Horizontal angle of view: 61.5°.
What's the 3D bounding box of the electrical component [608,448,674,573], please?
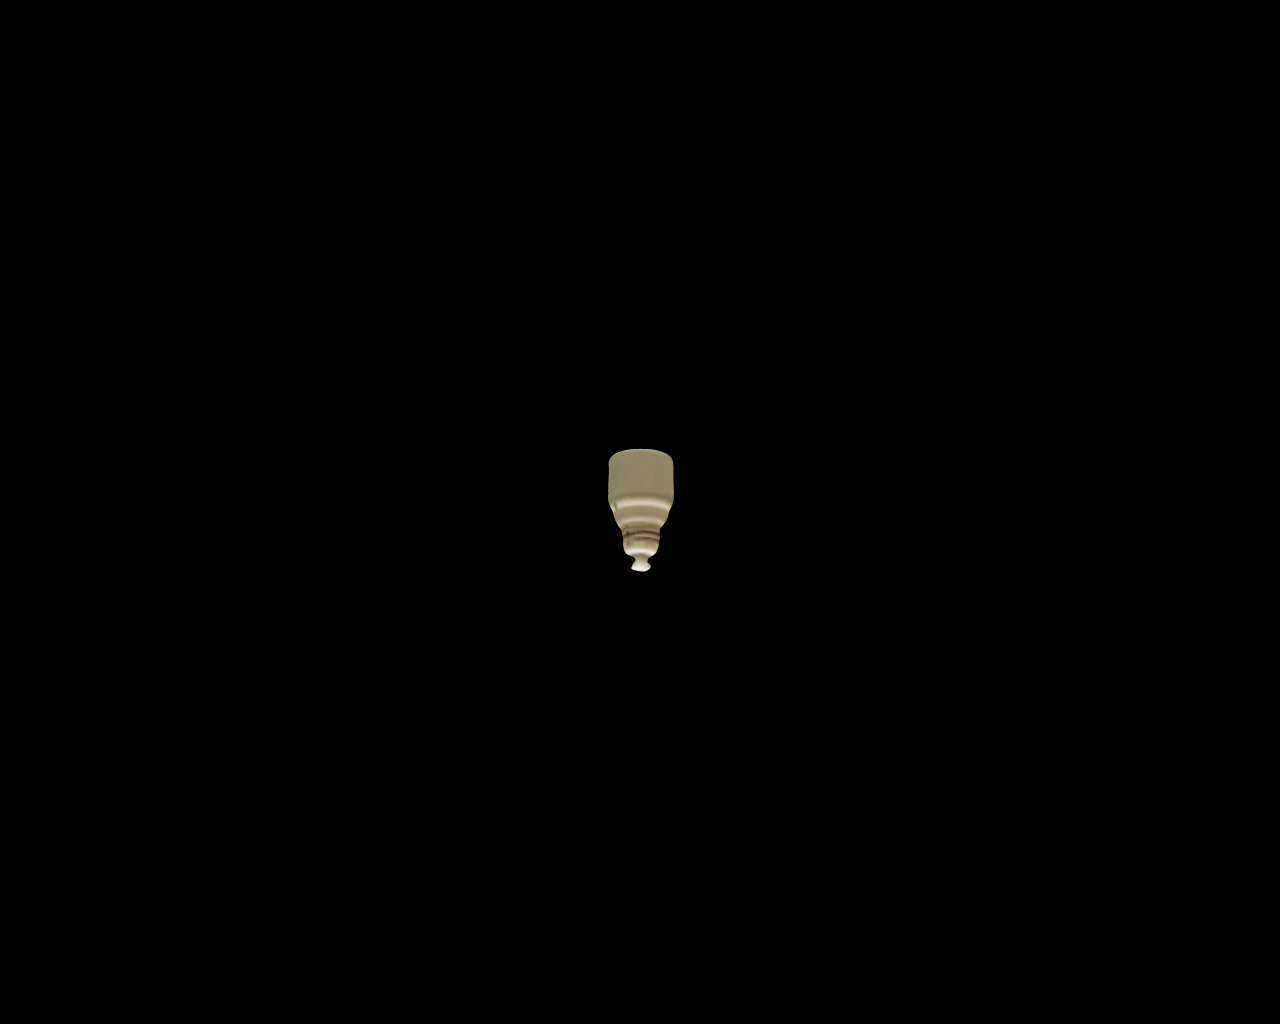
[{"bbox_3d":[0.001,-0.003,0.650,0.040,0.078,0.040,0,-16,0],"label":"electrical component"}]
